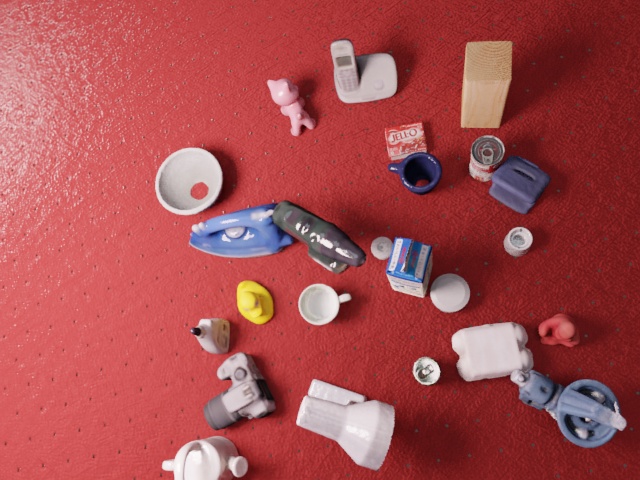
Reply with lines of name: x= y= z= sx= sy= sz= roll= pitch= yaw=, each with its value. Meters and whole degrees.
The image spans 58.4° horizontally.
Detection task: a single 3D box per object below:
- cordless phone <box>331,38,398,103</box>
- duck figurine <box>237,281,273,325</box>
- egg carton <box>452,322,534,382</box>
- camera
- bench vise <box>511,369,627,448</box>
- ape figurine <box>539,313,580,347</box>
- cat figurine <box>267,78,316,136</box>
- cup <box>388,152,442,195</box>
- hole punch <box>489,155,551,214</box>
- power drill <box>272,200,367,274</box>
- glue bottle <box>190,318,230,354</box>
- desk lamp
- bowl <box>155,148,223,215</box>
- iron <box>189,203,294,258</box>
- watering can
cordless phone: x=0.099 y=-0.395 z=1.302 sx=0.147 sy=0.185 sz=0.094 roll=-8 pitch=74 yaw=9
duck figurine: x=-0.152 y=0.134 z=1.264 sx=0.077 sy=0.086 sz=0.104 roll=-33 pitch=72 yaw=1
egg carton: x=0.346 y=0.224 z=1.155 sx=0.150 sy=0.069 sz=0.107 roll=-12 pitch=74 yaw=8
camera: x=-0.185 y=0.329 z=1.211 sx=0.137 sy=0.101 sz=0.143 roll=-31 pitch=72 yaw=2
bench vise: x=0.450 y=0.306 z=1.035 sx=0.207 sy=0.220 sz=0.121 roll=9 pitch=77 yaw=13
ape figurine: x=0.479 y=0.180 z=1.129 sx=0.077 sy=0.092 sz=0.076 roll=38 pitch=85 yaw=17
cat figurine: x=-0.070 y=-0.326 z=1.351 sx=0.067 sy=0.118 sz=0.127 roll=-30 pitch=72 yaw=2
cup: x=0.209 y=-0.138 z=1.262 sx=0.117 sy=0.095 sz=0.092 roll=12 pitch=78 yaw=14
hole punch: x=0.425 y=-0.127 z=1.220 sx=0.108 sy=0.091 sz=0.101 roll=34 pitch=84 yaw=17
power drill: x=0.011 y=0.004 z=1.202 sx=0.229 sy=0.209 sz=0.076 roll=32 pitch=83 yaw=17
glue bottle: x=-0.237 y=0.200 z=1.216 sx=0.037 sy=0.173 sz=0.078 roll=-1 pitch=75 yaw=11
desk lamp: x=0.045 y=0.349 z=1.103 sx=0.203 sy=0.214 sz=0.118 roll=15 pitch=79 yaw=14
bowl: x=-0.301 y=-0.131 z=1.366 sx=0.167 sy=0.075 sz=0.167 roll=-3 pitch=75 yaw=10
iron: x=-0.196 y=-0.026 z=1.284 sx=0.258 sy=0.141 sz=0.118 roll=-10 pitch=74 yaw=8
watering can: x=-0.231 y=0.448 z=1.140 sx=0.173 sy=0.194 sz=0.101 roll=-25 pitch=72 yaw=4
